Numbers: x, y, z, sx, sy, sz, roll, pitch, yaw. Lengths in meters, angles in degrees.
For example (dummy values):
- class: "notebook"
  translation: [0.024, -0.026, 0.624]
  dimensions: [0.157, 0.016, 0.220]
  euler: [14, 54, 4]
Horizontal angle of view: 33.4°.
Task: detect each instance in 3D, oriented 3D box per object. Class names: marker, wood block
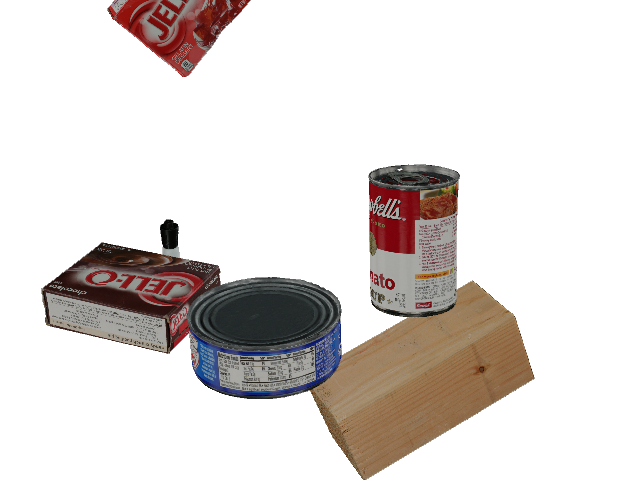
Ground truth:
- class: "marker"
  translation: [-0.154, 0.034, 1.107]
  dimensions: [0.020, 0.121, 0.020]
  euler: [0, 28, 0]
- class: "wood block"
  translation: [0.102, 0.141, 1.094]
  dimensions: [0.206, 0.091, 0.090]
  euler: [-28, 30, -10]

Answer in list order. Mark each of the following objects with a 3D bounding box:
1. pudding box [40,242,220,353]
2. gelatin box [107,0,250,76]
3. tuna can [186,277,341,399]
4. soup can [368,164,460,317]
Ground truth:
- class: "pudding box"
  translation: [-0.148, 0.044, 0.843]
  dimensions: [0.114, 0.039, 0.090]
  euler: [9, 26, 19]
- class: "gelatin box"
  translation: [-0.102, -0.179, 0.797]
  dimensions: [0.073, 0.089, 0.030]
  euler: [38, 6, -31]
- class: "tuna can"
  translation: [-0.031, 0.053, 0.595]
  dimensions: [0.086, 0.034, 0.086]
  euler: [-2, 23, 1]
- class: "soup can"
  translation: [0.071, -0.001, 0.808]
  dimensions: [0.068, 0.102, 0.068]
  euler: [-1, 17, 0]
